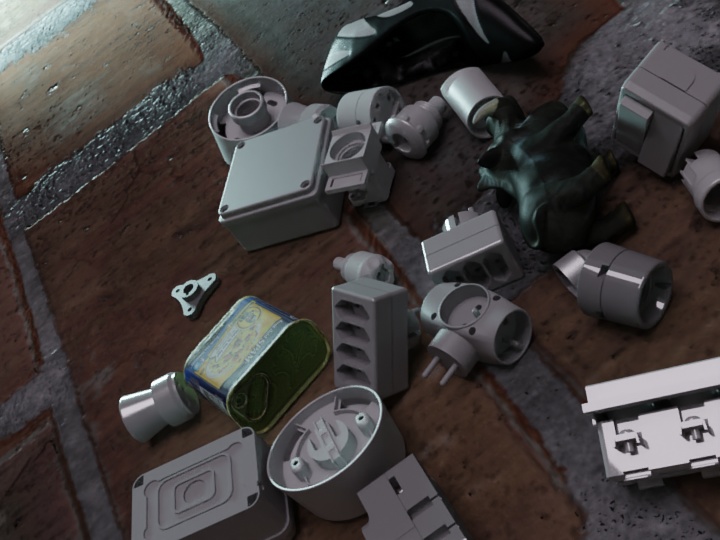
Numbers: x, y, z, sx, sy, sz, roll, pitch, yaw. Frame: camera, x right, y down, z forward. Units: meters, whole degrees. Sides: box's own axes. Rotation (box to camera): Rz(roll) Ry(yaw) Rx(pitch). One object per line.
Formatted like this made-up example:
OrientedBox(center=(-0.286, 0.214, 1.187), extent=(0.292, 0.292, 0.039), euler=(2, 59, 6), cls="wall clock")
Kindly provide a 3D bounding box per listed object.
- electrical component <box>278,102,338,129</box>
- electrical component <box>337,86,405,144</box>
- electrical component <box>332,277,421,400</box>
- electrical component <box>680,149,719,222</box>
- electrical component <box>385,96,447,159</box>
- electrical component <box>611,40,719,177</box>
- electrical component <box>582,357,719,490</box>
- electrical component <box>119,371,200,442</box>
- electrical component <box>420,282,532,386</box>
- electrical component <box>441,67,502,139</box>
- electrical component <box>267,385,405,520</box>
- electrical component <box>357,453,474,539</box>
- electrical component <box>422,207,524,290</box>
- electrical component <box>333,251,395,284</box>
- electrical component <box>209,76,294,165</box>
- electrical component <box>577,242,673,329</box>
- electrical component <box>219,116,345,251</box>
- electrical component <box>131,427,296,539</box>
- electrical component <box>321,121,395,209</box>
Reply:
OrientedBox(center=(-0.050, -0.148, 1.102), extent=(0.055, 0.045, 0.045), euler=(11, 58, 41), cls="electrical component")
OrientedBox(center=(0.010, -0.151, 1.054), extent=(0.047, 0.055, 0.055), euler=(3, 53, 42), cls="electrical component")
OrientedBox(center=(0.021, 0.049, 0.842), extent=(0.076, 0.083, 0.047), euler=(-16, 22, -42), cls="electrical component")
OrientedBox(center=(0.263, -0.064, 0.799), extent=(0.040, 0.040, 0.046), euler=(-28, 35, 10), cls="electrical component")
OrientedBox(center=(0.058, -0.139, 1.017), extent=(0.048, 0.048, 0.062), euler=(16, 55, 44), cls="electrical component")
OrientedBox(center=(0.235, -0.117, 0.834), extent=(0.062, 0.096, 0.061), euler=(36, 74, 19), cls="electrical component")
OrientedBox(center=(0.209, 0.093, 0.662), extent=(0.121, 0.079, 0.063), euler=(-16, 66, 23), cls="electrical component")
OrientedBox(center=(-0.173, 0.118, 0.929), extent=(0.055, 0.045, 0.045), euler=(-27, 40, 10), cls="electrical component")
OrientedBox(center=(0.077, 0.053, 0.813), extent=(0.077, 0.044, 0.079), euler=(20, 65, 46), cls="electrical component")
OrientedBox(center=(0.106, -0.161, 1.003), extent=(0.043, 0.043, 0.081), euler=(-32, 39, 5), cls="electrical component")
OrientedBox(center=(-0.017, 0.132, 0.788), extent=(0.099, 0.064, 0.099), euler=(-20, 43, 19), cls="electrical component")
OrientedBox(center=(0.039, 0.177, 0.713), extent=(0.056, 0.050, 0.089), euler=(-36, 40, 0), cls="electrical component")
OrientedBox(center=(0.088, -0.022, 0.875), extent=(0.066, 0.047, 0.076), euler=(-24, 42, 15), cls="electrical component")
OrientedBox(center=(0.000, 0.000, 0.928), extent=(0.061, 0.035, 0.035), euler=(17, 63, 47), cls="electrical component")
OrientedBox(center=(-0.113, -0.158, 1.160), extent=(0.099, 0.064, 0.099), euler=(-10, 54, 14), cls="electrical component")
OrientedBox(center=(0.190, 0.012, 0.765), extent=(0.047, 0.055, 0.055), euler=(19, 64, 41), cls="electrical component")
OrientedBox(center=(-0.072, -0.084, 1.044), extent=(0.109, 0.056, 0.108), euler=(-15, 44, 24), cls="electrical component")
OrientedBox(center=(-0.110, 0.180, 0.812), extent=(0.113, 0.057, 0.078), euler=(-26, 41, 12), cls="electrical component")
OrientedBox(center=(0.001, -0.096, 0.999), extent=(0.042, 0.063, 0.081), euler=(-8, 48, 28), cls="electrical component")
